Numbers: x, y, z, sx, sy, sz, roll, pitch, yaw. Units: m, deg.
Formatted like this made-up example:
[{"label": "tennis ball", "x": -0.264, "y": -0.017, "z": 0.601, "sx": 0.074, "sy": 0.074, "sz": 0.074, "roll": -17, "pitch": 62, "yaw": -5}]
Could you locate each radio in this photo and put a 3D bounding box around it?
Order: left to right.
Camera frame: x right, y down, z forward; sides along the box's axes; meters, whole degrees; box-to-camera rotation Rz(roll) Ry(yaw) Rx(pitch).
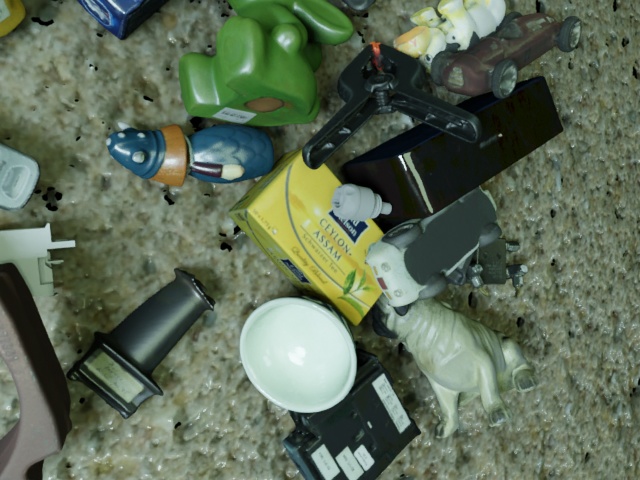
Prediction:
[{"label": "radio", "x": 0.147, "y": -0.102, "z": 0.607, "sx": 0.229, "sy": 0.131, "sz": 0.073, "roll": -29, "pitch": 103, "yaw": -25}]

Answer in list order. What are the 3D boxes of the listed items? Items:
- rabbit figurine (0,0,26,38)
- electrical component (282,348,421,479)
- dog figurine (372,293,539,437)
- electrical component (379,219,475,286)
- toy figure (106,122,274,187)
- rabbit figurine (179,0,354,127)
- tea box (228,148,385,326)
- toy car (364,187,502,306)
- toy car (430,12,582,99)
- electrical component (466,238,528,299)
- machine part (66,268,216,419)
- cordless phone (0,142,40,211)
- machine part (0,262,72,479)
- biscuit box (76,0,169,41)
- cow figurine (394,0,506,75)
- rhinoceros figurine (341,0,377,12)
[{"label": "rabbit figurine", "x": -0.326, "y": -0.213, "z": 0.370, "sx": 0.122, "sy": 0.162, "sz": 0.173, "roll": -42, "pitch": 90, "yaw": -9}, {"label": "electrical component", "x": 0.029, "y": 0.202, "z": 0.585, "sx": 0.134, "sy": 0.058, "sz": 0.114, "roll": -33, "pitch": 102, "yaw": -23}, {"label": "dog figurine", "x": 0.157, "y": 0.107, "z": 0.639, "sx": 0.190, "sy": 0.121, "sz": 0.172, "roll": 61, "pitch": 31, "yaw": 5}, {"label": "electrical component", "x": 0.133, "y": -0.003, "z": 0.646, "sx": 0.119, "sy": 0.048, "sz": 0.075, "roll": 36, "pitch": 74, "yaw": -24}, {"label": "toy figure", "x": -0.120, "y": -0.080, "z": 0.508, "sx": 0.154, "sy": 0.064, "sz": 0.057, "roll": -6, "pitch": 110, "yaw": -27}, {"label": "rabbit figurine", "x": -0.046, "y": -0.206, "z": 0.518, "sx": 0.159, "sy": 0.121, "sz": 0.170, "roll": 2, "pitch": 80, "yaw": -32}, {"label": "tea box", "x": -0.001, "y": -0.002, "z": 0.565, "sx": 0.169, "sy": 0.068, "sz": 0.098, "roll": 46, "pitch": 70, "yaw": -19}, {"label": "toy car", "x": 0.129, "y": -0.002, "z": 0.575, "sx": 0.202, "sy": 0.056, "sz": 0.073, "roll": -34, "pitch": 99, "yaw": -37}, {"label": "toy car", "x": 0.211, "y": -0.214, "z": 0.597, "sx": 0.202, "sy": 0.089, "sz": 0.053, "roll": -35, "pitch": 130, "yaw": -27}, {"label": "electrical component", "x": 0.222, "y": 0.034, "z": 0.692, "sx": 0.102, "sy": 0.045, "sz": 0.078, "roll": 9, "pitch": 87, "yaw": -27}, {"label": "machine part", "x": -0.158, "y": 0.092, "z": 0.503, "sx": 0.084, "sy": 0.039, "sz": 0.139, "roll": 42, "pitch": 74, "yaw": -12}, {"label": "cordless phone", "x": -0.323, "y": -0.040, "z": 0.395, "sx": 0.184, "sy": 0.089, "sz": 0.146, "roll": 25, "pitch": 78, "yaw": -29}, {"label": "machine part", "x": -0.300, "y": 0.111, "z": 0.380, "sx": 0.201, "sy": 0.087, "sz": 0.201, "roll": -19, "pitch": 105, "yaw": -15}, {"label": "biscuit box", "x": -0.137, "y": -0.277, "z": 0.501, "sx": 0.059, "sy": 0.063, "sz": 0.202, "roll": 45, "pitch": 71, "yaw": -18}, {"label": "cow figurine", "x": 0.161, "y": -0.245, "z": 0.654, "sx": 0.167, "sy": 0.068, "sz": 0.098, "roll": -43, "pitch": 118, "yaw": -19}, {"label": "rhinoceros figurine", "x": 0.003, "y": -0.336, "z": 0.573, "sx": 0.112, "sy": 0.073, "sz": 0.190, "roll": -47, "pitch": 111, "yaw": -9}]
